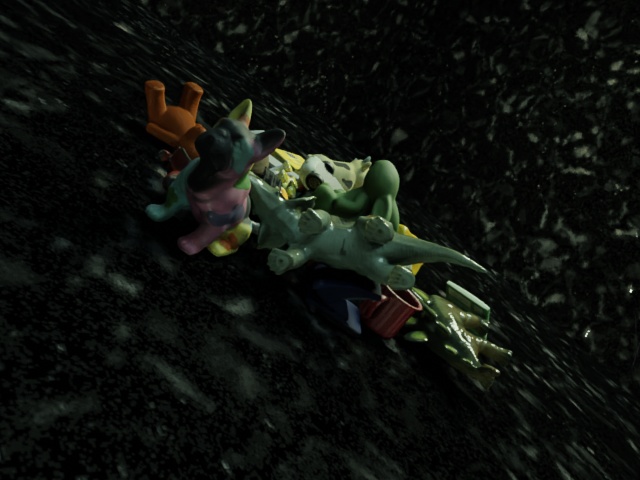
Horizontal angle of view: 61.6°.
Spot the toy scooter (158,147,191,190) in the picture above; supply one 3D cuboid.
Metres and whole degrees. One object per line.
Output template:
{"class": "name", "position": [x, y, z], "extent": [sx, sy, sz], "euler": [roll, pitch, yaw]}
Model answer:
{"class": "toy scooter", "position": [-0.205, -0.104, 0.918], "extent": [0.135, 0.075, 0.184], "euler": [45, 21, 29]}

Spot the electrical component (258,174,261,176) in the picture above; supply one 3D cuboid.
{"class": "electrical component", "position": [-0.162, -0.136, 1.119], "extent": [0.078, 0.045, 0.102], "euler": [9, 24, -13]}

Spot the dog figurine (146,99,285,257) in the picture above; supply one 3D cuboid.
{"class": "dog figurine", "position": [-0.127, -0.085, 0.761], "extent": [0.108, 0.219, 0.191], "euler": [47, 18, 20]}

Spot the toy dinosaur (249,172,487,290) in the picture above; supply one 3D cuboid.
{"class": "toy dinosaur", "position": [0.047, 0.002, 0.872], "extent": [0.405, 0.131, 0.192], "euler": [16, 13, 2]}

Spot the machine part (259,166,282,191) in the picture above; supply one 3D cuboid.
{"class": "machine part", "position": [-0.111, -0.084, 1.012], "extent": [0.084, 0.039, 0.139], "euler": [41, -30, -4]}

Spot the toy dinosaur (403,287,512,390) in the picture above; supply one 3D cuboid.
{"class": "toy dinosaur", "position": [0.241, 0.165, 1.087], "extent": [0.198, 0.105, 0.471], "euler": [31, 5, -10]}

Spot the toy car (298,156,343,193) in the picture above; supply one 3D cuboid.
{"class": "toy car", "position": [0.029, -0.093, 1.167], "extent": [0.201, 0.056, 0.073], "euler": [52, 41, -17]}

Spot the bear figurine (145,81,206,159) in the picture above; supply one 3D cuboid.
{"class": "bear figurine", "position": [-0.253, -0.207, 1.020], "extent": [0.120, 0.131, 0.196], "euler": [-8, 38, -36]}

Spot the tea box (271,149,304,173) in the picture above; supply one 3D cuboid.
{"class": "tea box", "position": [-0.079, -0.187, 1.457], "extent": [0.098, 0.068, 0.169], "euler": [43, 17, 17]}

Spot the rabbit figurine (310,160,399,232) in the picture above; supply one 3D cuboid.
{"class": "rabbit figurine", "position": [0.084, -0.074, 1.027], "extent": [0.121, 0.170, 0.159], "euler": [24, 29, -58]}

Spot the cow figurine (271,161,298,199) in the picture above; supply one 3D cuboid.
{"class": "cow figurine", "position": [-0.104, -0.107, 1.138], "extent": [0.167, 0.098, 0.068], "euler": [-80, 151, -66]}

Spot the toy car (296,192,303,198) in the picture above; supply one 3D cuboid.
{"class": "toy car", "position": [-0.011, -0.120, 1.363], "extent": [0.103, 0.109, 0.162], "euler": [44, 4, -10]}

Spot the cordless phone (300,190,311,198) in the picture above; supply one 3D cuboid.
{"class": "cordless phone", "position": [-0.003, -0.003, 1.102], "extent": [0.184, 0.089, 0.146], "euler": [47, 16, -6]}

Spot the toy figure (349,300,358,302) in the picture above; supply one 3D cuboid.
{"class": "toy figure", "position": [0.070, 0.053, 1.037], "extent": [0.154, 0.064, 0.057], "euler": [-75, 155, -52]}

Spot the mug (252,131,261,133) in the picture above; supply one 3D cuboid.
{"class": "mug", "position": [-0.159, -0.190, 1.182], "extent": [0.081, 0.107, 0.109], "euler": [-60, 130, -86]}

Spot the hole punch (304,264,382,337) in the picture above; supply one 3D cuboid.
{"class": "hole punch", "position": [0.039, 0.083, 0.899], "extent": [0.116, 0.092, 0.142], "euler": [31, 19, -9]}

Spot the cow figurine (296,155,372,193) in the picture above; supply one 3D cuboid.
{"class": "cow figurine", "position": [0.045, -0.150, 1.265], "extent": [0.195, 0.127, 0.086], "euler": [15, -6, -30]}

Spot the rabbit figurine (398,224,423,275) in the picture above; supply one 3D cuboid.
{"class": "rabbit figurine", "position": [0.135, 0.023, 1.192], "extent": [0.173, 0.121, 0.162], "euler": [1, 1, 31]}
